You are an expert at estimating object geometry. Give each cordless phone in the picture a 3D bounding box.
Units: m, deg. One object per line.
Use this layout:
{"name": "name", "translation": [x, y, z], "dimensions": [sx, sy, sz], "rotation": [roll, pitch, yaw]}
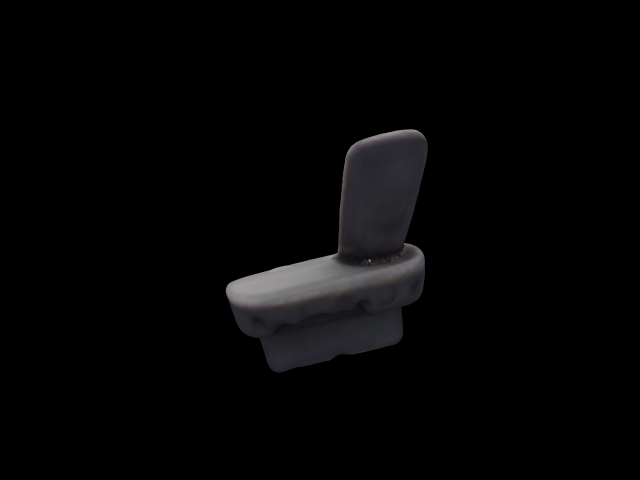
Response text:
{"name": "cordless phone", "translation": [0.004, 0.001, 0.400], "dimensions": [0.148, 0.185, 0.094], "rotation": [-16, 50, -13]}
